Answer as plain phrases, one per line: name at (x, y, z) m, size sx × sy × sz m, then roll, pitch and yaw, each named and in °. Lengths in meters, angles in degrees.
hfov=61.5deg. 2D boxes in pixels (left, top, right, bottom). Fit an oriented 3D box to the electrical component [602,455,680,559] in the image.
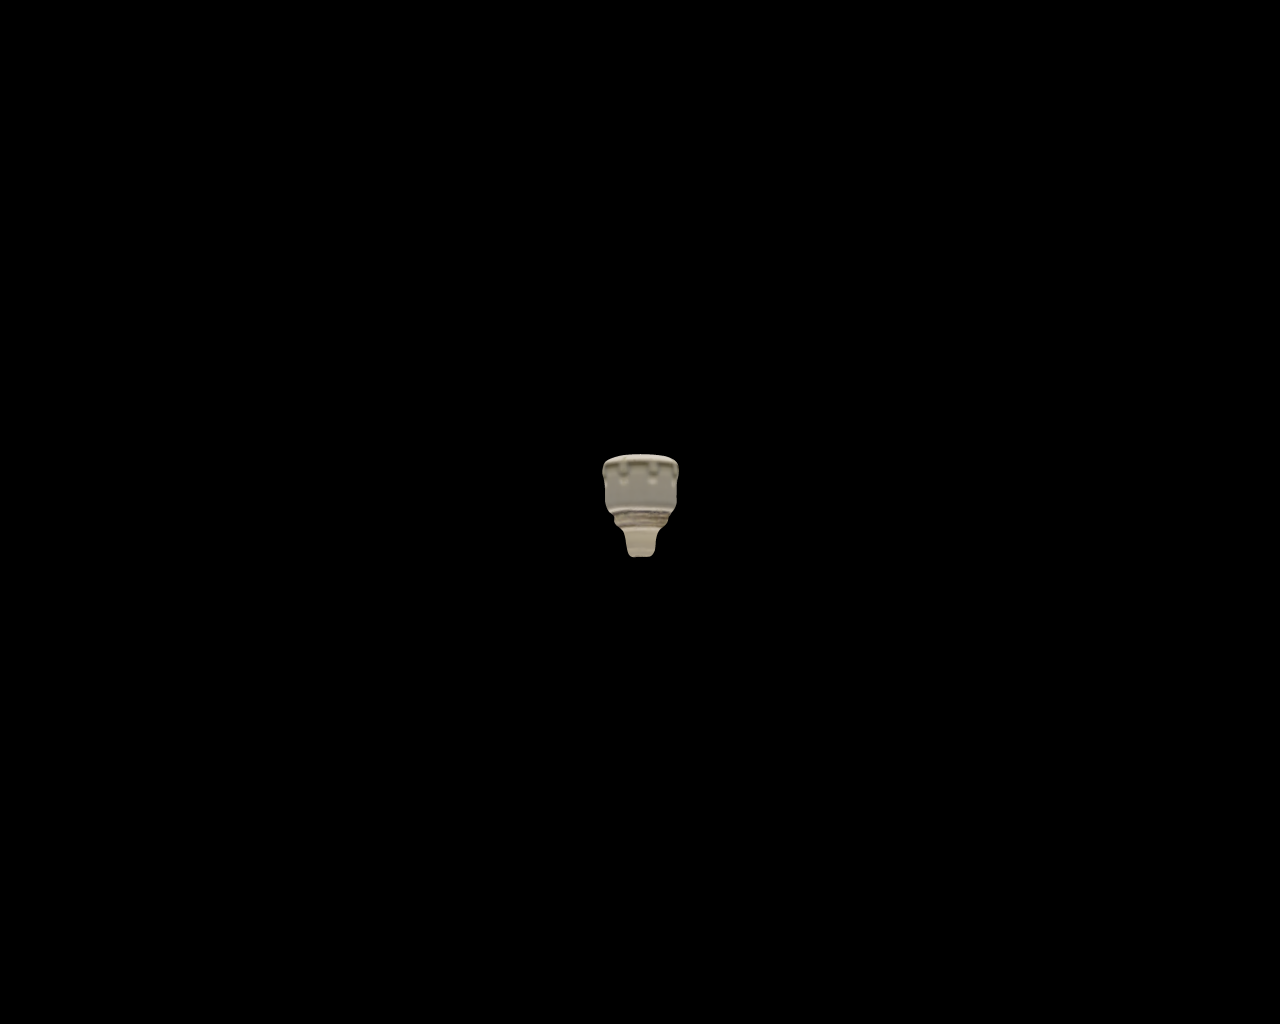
electrical component at (0.001, -0.003, 0.650) m, size 0.048 × 0.062 × 0.048 m, roll 0°, pitch -4°, yaw 0°
